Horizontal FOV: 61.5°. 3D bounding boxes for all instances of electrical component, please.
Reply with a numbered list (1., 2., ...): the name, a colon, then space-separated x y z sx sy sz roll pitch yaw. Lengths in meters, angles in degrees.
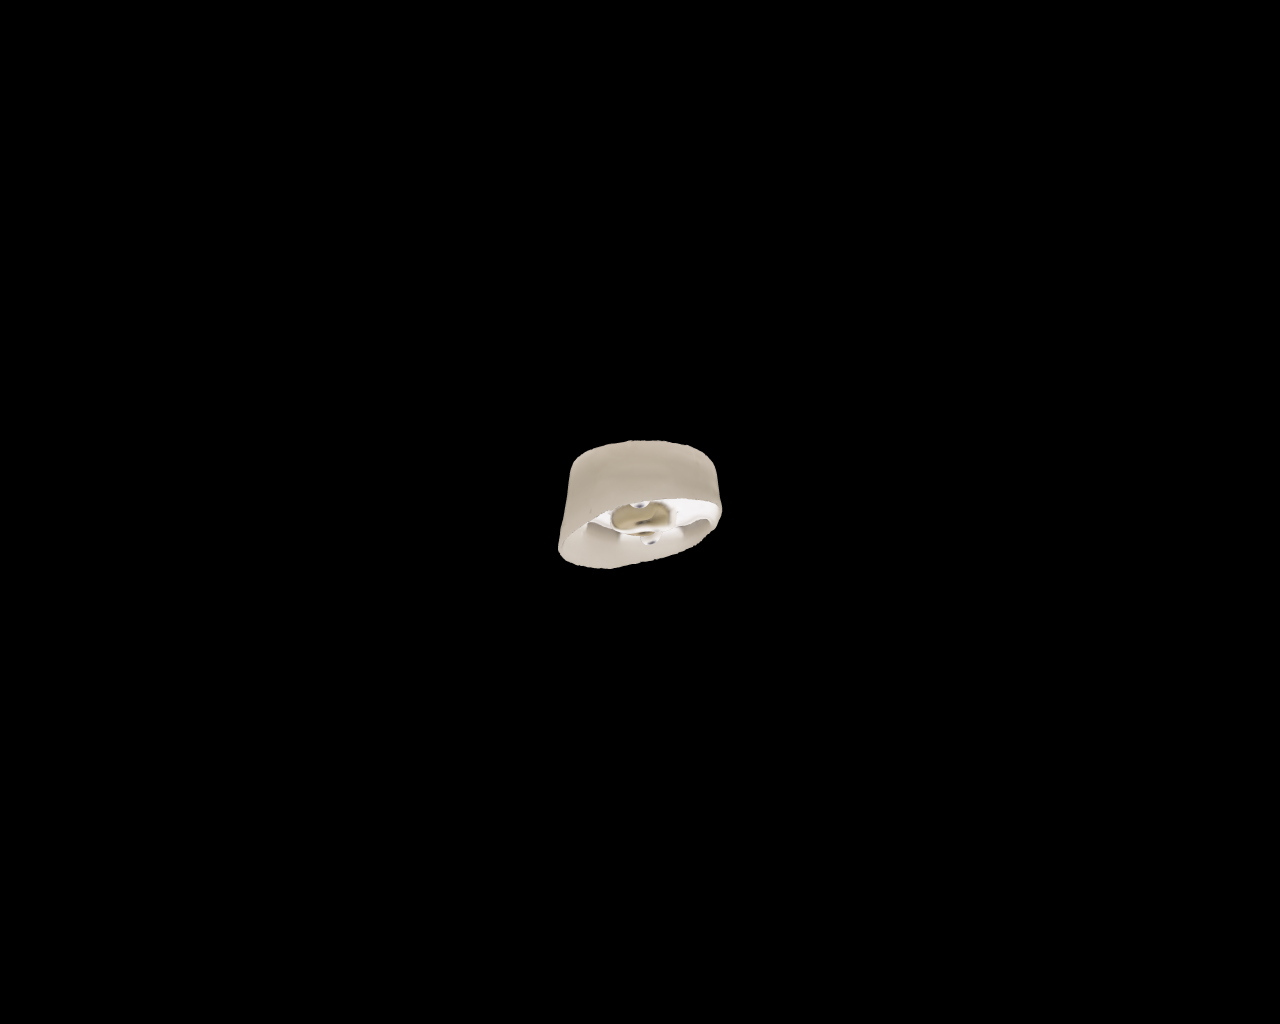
1. electrical component: 0.001 -0.003 0.650 0.099 0.064 0.099 0 -22 0
